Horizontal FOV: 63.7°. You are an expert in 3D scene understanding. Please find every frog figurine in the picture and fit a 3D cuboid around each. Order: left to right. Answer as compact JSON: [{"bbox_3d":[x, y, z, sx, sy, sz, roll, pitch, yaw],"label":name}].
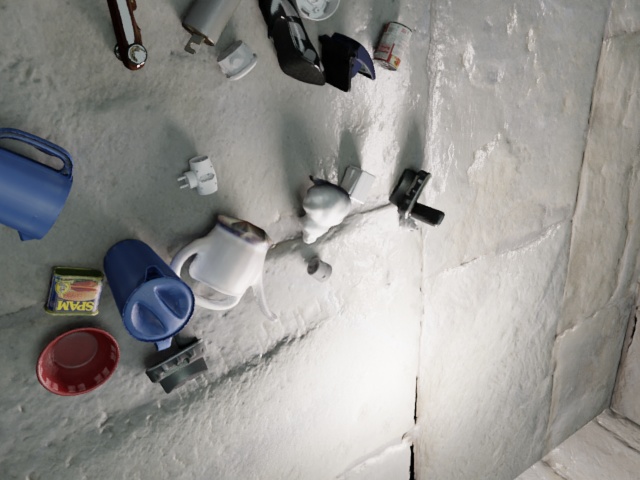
[{"bbox_3d":[0.004,-0.065,1.301,0.136,0.123,0.160,34,76,-58],"label":"frog figurine"}]

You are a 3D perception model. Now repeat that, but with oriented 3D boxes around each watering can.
[{"bbox_3d":[-0.188,0.072,1.229,0.344,0.105,0.224,28,91,-42],"label":"watering can"}]
